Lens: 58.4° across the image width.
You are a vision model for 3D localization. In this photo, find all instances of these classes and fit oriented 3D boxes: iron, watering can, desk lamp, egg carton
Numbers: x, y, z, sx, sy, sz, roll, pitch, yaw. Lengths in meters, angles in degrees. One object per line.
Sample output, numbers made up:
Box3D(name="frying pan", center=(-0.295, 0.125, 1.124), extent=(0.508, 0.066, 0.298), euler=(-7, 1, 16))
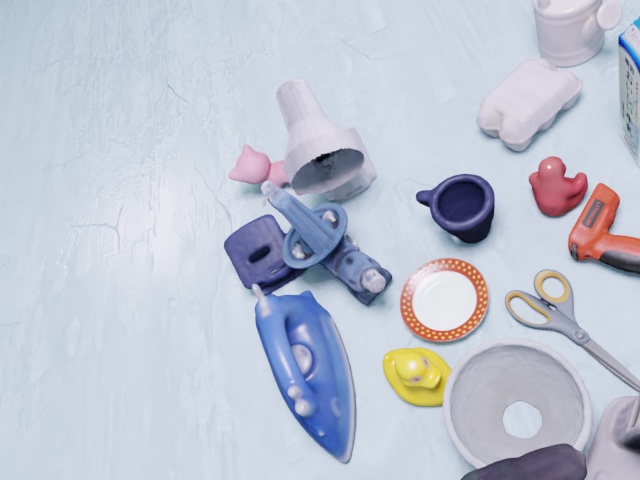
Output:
Box3D(name="iron", center=(-0.030, 0.178, 0.805), extent=(0.118, 0.142, 0.257), euler=(-31, 53, 9))
Box3D(name="watering can", center=(0.383, -0.366, 0.871), extent=(0.172, 0.195, 0.101), euler=(28, 78, 37))
Box3D(name="desk lamp", center=(0.006, -0.148, 0.931), extent=(0.118, 0.214, 0.203), euler=(-27, 53, 11))
Box3D(name="egg carton", center=(0.323, -0.214, 0.893), extent=(0.150, 0.070, 0.107), euler=(-44, 52, -1))

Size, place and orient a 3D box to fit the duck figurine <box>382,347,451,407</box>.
Box3D(name="duck figurine", center=(0.124, 0.173, 0.762), extent=(0.104, 0.086, 0.077), euler=(21, 74, 35))

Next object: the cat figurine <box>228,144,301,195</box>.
Box3D(name="cat figurine", center=(-0.095, -0.131, 1.035), extent=(0.127, 0.118, 0.067), euler=(-10, 58, 23))

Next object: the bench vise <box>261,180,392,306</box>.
Box3D(name="bench vise", center=(0.013, -0.007, 0.841), extent=(0.206, 0.220, 0.121), euler=(16, 71, 34))

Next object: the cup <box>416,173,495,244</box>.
Box3D(name="cup", center=(0.203, -0.038, 0.838), extent=(0.117, 0.095, 0.092), euler=(12, 69, 33))

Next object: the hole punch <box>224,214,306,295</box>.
Box3D(name="hole punch", center=(-0.092, 0.025, 0.959), extent=(0.108, 0.091, 0.101), euler=(-32, 52, 8))

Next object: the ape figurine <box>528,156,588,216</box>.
Box3D(name="ape figurine", center=(0.328, -0.083, 0.800), extent=(0.077, 0.092, 0.076), euler=(27, 77, 36))

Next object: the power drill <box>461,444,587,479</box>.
Box3D(name="power drill", center=(0.173, 0.287, 0.592), extent=(0.229, 0.209, 0.075), euler=(-32, 52, 8))

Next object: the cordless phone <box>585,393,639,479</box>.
Box3D(name="cordless phone", center=(0.314, 0.218, 0.572), extent=(0.093, 0.186, 0.148), euler=(12, 69, 33))

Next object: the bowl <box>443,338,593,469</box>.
Box3D(name="bowl", center=(0.237, 0.208, 0.690), extent=(0.167, 0.075, 0.167), euler=(-13, 57, 21))
